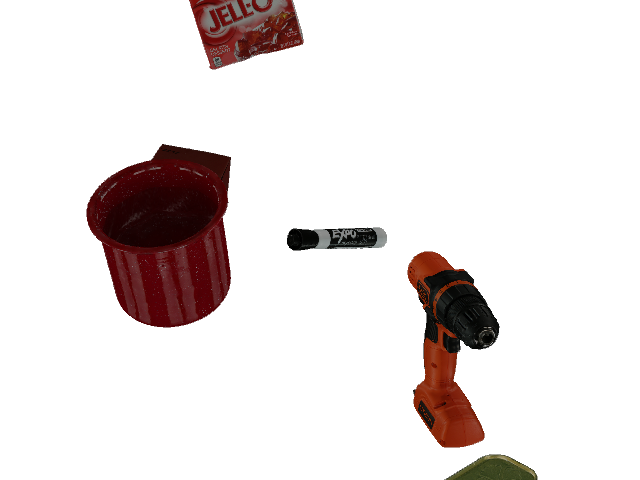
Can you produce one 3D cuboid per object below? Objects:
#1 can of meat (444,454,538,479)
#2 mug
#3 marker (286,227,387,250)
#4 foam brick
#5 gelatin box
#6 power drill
[{"bbox_3d":[0.133,0.241,0.889,0.101,0.084,0.058,-21,28,-36],"label":"can of meat"},{"bbox_3d":[-0.113,-0.001,0.732,0.093,0.081,0.117,-32,50,-26],"label":"mug"},{"bbox_3d":[0.014,-0.002,0.935,0.020,0.020,0.120,0,1,42],"label":"marker"},{"bbox_3d":[-0.137,-0.061,1.107,0.078,0.051,0.053,11,32,5],"label":"foam brick"},{"bbox_3d":[-0.067,-0.201,0.956,0.089,0.073,0.030,-14,24,5],"label":"gelatin box"},{"bbox_3d":[0.143,0.123,1.140,0.057,0.188,0.184,-6,23,-11],"label":"power drill"}]
